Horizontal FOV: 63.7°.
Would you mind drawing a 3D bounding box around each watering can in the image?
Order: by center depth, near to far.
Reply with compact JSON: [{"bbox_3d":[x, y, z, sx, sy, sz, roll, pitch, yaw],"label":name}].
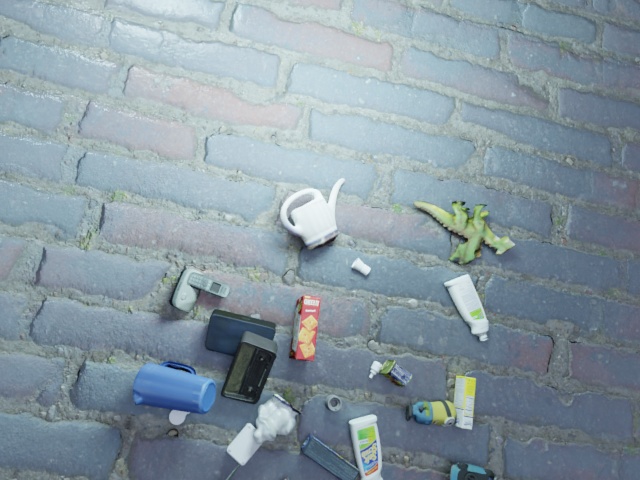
[{"bbox_3d":[0.006,-0.098,1.944,0.352,0.103,0.224,-27,93,-35],"label":"watering can"}]

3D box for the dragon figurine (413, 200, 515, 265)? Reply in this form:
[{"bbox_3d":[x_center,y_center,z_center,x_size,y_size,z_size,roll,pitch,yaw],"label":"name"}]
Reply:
[{"bbox_3d":[0.564,-0.023,2.037,0.410,0.121,0.244,5,83,1],"label":"dragon figurine"}]

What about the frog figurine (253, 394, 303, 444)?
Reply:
[{"bbox_3d":[-0.155,0.611,1.722,0.136,0.122,0.161,42,71,-16],"label":"frog figurine"}]
